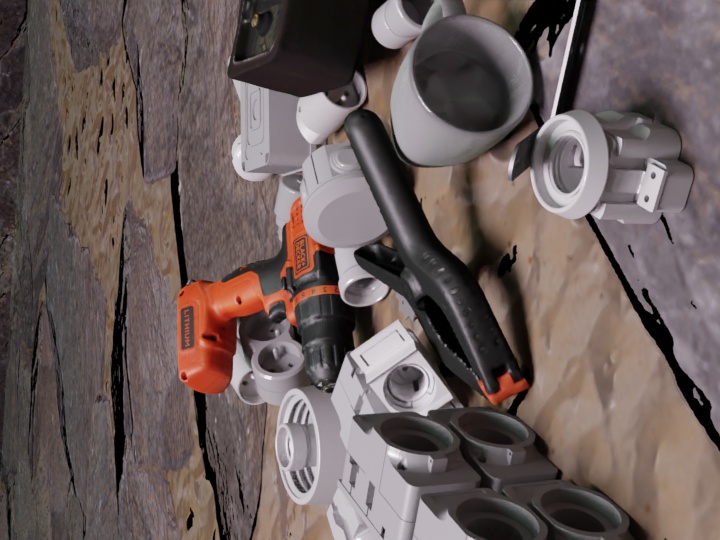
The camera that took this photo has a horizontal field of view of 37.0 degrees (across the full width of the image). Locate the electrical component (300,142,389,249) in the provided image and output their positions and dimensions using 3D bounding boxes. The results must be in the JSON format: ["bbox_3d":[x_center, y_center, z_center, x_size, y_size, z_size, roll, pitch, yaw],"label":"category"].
[{"bbox_3d":[-0.008,-0.058,0.840,0.080,0.080,0.051,117,149,-44],"label":"electrical component"}]

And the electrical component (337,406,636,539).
[{"bbox_3d":[0.074,0.144,0.636,0.186,0.105,0.060,-139,54,-58],"label":"electrical component"}]

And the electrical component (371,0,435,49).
[{"bbox_3d":[0.035,-0.188,0.795,0.065,0.044,0.044,166,102,-69],"label":"electrical component"}]

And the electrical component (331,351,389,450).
[{"bbox_3d":[0.018,0.112,0.820,0.089,0.050,0.055,-119,38,-45],"label":"electrical component"}]

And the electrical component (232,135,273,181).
[{"bbox_3d":[-0.110,-0.122,1.096,0.062,0.048,0.048,-122,39,-58],"label":"electrical component"}]

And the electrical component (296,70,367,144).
[{"bbox_3d":[-0.030,-0.140,0.927,0.081,0.043,0.043,143,123,-59],"label":"electrical component"}]

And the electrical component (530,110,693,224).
[{"bbox_3d":[0.129,-0.056,0.576,0.078,0.057,0.058,-134,49,-55],"label":"electrical component"}]

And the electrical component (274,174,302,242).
[{"bbox_3d":[-0.059,-0.052,0.993,0.040,0.040,0.078,-125,41,-50],"label":"electrical component"}]

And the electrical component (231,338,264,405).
[{"bbox_3d":[-0.118,0.101,1.115,0.081,0.043,0.043,-136,51,-57],"label":"electrical component"}]

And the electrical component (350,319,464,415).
[{"bbox_3d":[0.033,0.074,0.763,0.081,0.042,0.063,54,-172,-12],"label":"electrical component"}]

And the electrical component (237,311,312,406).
[{"bbox_3d":[-0.086,0.080,1.038,0.138,0.052,0.073,-119,16,-45],"label":"electrical component"}]

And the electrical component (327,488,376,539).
[{"bbox_3d":[0.010,0.200,0.829,0.057,0.058,0.078,-112,33,-43],"label":"electrical component"}]

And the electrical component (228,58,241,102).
[{"bbox_3d":[-0.098,-0.198,1.068,0.079,0.043,0.077,115,145,-41],"label":"electrical component"}]

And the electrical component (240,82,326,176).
[{"bbox_3d":[-0.071,-0.147,0.997,0.078,0.057,0.113,175,94,-64],"label":"electrical component"}]

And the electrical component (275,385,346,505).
[{"bbox_3d":[-0.038,0.150,0.926,0.108,0.060,0.108,180,90,-65],"label":"electrical component"}]

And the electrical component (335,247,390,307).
[{"bbox_3d":[0.000,0.000,0.870,0.040,0.040,0.046,116,149,-43],"label":"electrical component"}]
